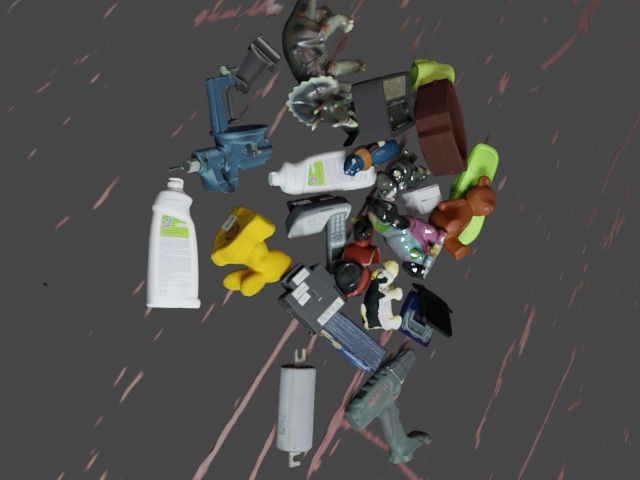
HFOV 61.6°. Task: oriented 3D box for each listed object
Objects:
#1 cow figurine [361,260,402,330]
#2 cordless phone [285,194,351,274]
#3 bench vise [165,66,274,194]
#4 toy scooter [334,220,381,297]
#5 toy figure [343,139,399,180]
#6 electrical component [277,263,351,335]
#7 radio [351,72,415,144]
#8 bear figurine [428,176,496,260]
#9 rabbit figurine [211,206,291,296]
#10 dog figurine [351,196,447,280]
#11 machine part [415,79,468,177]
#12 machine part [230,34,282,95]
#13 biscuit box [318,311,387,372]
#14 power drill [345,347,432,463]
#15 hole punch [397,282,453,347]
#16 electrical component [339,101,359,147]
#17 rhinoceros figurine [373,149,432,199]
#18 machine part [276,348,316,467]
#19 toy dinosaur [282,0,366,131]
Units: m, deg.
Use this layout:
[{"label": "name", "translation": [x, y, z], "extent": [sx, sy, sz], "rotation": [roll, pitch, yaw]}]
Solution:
[{"label": "cow figurine", "translation": [0.139, 0.128, 1.266], "extent": [0.098, 0.068, 0.167], "rotation": [5, 82, -22]}, {"label": "cordless phone", "translation": [-0.003, -0.003, 1.199], "extent": [0.146, 0.089, 0.184], "rotation": [-14, 111, -29]}, {"label": "bench vise", "translation": [-0.193, -0.221, 1.073], "extent": [0.223, 0.129, 0.240], "rotation": [-19, 112, -36]}, {"label": "toy scooter", "translation": [0.092, 0.055, 1.220], "extent": [0.135, 0.075, 0.184], "rotation": [57, 48, -61]}, {"label": "toy figure", "translation": [0.108, -0.183, 1.200], "extent": [0.154, 0.058, 0.064], "rotation": [-26, 115, -28]}, {"label": "electrical component", "translation": [-0.020, 0.115, 1.125], "extent": [0.115, 0.058, 0.134], "rotation": [-42, 96, -26]}, {"label": "radio", "translation": [0.148, -0.297, 1.196], "extent": [0.229, 0.073, 0.131], "rotation": [-38, 121, -58]}, {"label": "bear figurine", "translation": [0.371, -0.061, 1.323], "extent": [0.196, 0.132, 0.120], "rotation": [-27, 124, -7]}, {"label": "rabbit figurine", "translation": [-0.129, 0.037, 1.103], "extent": [0.173, 0.122, 0.162], "rotation": [39, 71, -40]}, {"label": "dog figurine", "translation": [0.184, -0.014, 1.287], "extent": [0.219, 0.191, 0.108], "rotation": [32, 72, 14]}, {"label": "machine part", "translation": [0.299, -0.272, 1.318], "extent": [0.200, 0.087, 0.201], "rotation": [55, 33, -43]}, {"label": "machine part", "translation": [-0.142, -0.378, 1.173], "extent": [0.084, 0.039, 0.139], "rotation": [45, 65, -26]}, {"label": "biscuit box", "translation": [0.059, 0.220, 1.214], "extent": [0.202, 0.059, 0.063], "rotation": [42, 67, -18]}, {"label": "power drill", "translation": [0.182, 0.395, 1.255], "extent": [0.232, 0.086, 0.207], "rotation": [-32, 105, -26]}, {"label": "hole punch", "translation": [0.256, 0.188, 1.321], "extent": [0.142, 0.092, 0.116], "rotation": [33, 40, -20]}, {"label": "electrical component", "translation": [0.079, -0.278, 1.265], "extent": [0.047, 0.075, 0.119], "rotation": [42, 70, -21]}, {"label": "rhinoceros figurine", "translation": [0.188, -0.149, 1.256], "extent": [0.073, 0.112, 0.190], "rotation": [51, 27, 11]}, {"label": "machine part", "translation": [-0.051, 0.351, 1.133], "extent": [0.079, 0.079, 0.243], "rotation": [7, 83, -28]}, {"label": "toy dinosaur", "translation": [-0.017, -0.422, 1.207], "extent": [0.192, 0.131, 0.404], "rotation": [-20, 89, -29]}]
